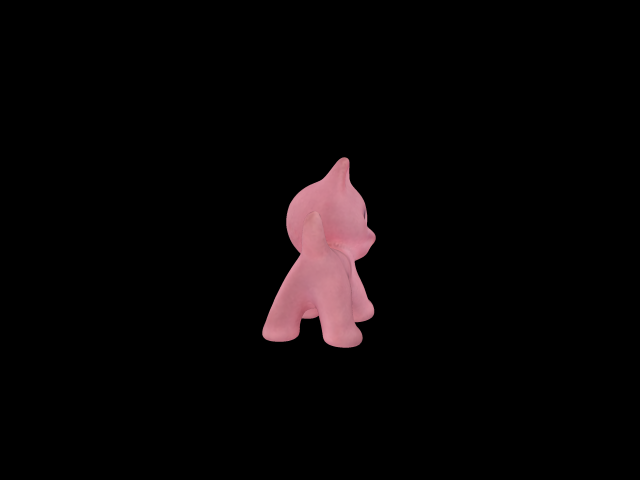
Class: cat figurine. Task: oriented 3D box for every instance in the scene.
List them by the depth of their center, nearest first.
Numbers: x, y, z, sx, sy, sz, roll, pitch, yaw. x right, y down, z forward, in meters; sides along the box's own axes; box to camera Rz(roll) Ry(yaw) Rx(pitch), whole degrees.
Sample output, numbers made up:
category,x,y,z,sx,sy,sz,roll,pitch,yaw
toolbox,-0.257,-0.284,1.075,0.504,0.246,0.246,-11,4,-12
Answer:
category,x,y,z,sx,sy,sz,roll,pitch,yaw
cat figurine,0.004,0.001,0.400,0.067,0.118,0.128,1,7,10
